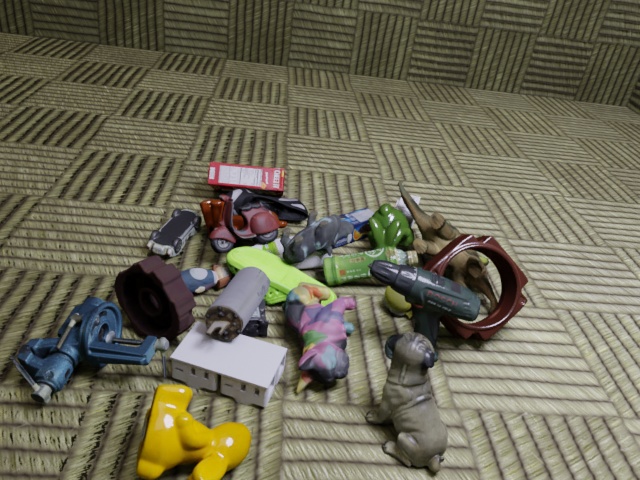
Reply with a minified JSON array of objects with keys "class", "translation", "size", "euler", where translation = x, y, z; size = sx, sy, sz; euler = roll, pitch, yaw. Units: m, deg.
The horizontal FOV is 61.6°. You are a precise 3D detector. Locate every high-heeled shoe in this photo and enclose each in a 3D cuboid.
[{"class":"high-heeled shoe","translation":[-0.155,-0.081,1.482],"size":[0.249,0.086,0.145],"euler":[-12,35,-40]}]

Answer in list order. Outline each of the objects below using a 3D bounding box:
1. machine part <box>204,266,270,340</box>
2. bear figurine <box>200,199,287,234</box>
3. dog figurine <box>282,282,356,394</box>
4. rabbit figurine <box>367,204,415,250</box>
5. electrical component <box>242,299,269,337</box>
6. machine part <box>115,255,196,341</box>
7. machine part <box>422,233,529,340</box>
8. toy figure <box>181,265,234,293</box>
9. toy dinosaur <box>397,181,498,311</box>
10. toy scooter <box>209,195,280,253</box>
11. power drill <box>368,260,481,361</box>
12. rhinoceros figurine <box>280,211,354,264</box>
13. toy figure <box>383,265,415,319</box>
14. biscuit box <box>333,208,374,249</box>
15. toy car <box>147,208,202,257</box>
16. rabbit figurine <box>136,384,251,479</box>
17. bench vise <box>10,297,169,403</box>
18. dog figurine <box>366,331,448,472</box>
[{"class":"machine part","translation":[-0.159,0.120,1.062],"size":[0.079,0.079,0.243],"euler":[14,25,9]},{"class":"bear figurine","translation":[-0.196,-0.059,1.404],"size":[0.196,0.131,0.120],"euler":[-18,12,-26]},{"class":"dog figurine","translation":[-0.017,0.194,1.063],"size":[0.192,0.108,0.219],"euler":[19,36,15]},{"class":"rabbit figurine","translation":[0.179,0.001,1.383],"size":[0.121,0.158,0.170],"euler":[2,51,12]},{"class":"electrical component","translation":[-0.154,0.153,1.146],"size":[0.075,0.047,0.119],"euler":[-2,33,-18]},{"class":"machine part","translation":[-0.319,0.116,1.046],"size":[0.180,0.179,0.056],"euler":[25,31,24]},{"class":"machine part","translation":[0.334,0.102,1.176],"size":[0.201,0.201,0.087],"euler":[50,-6,-1]},{"class":"toy figure","translation":[-0.250,0.089,1.220],"size":[0.154,0.058,0.064],"euler":[-7,74,-27]},{"class":"toy dinosaur","translation":[0.316,0.005,1.370],"size":[0.198,0.105,0.472],"euler":[12,41,-59]},{"class":"toy scooter","translation":[-0.186,-0.050,1.299],"size":[0.184,0.135,0.075],"euler":[-14,10,-29]},{"class":"power drill","translation":[0.191,0.148,1.091],"size":[0.232,0.207,0.086],"euler":[14,25,4]},{"class":"rhinoceros figurine","translation":[-0.003,-0.004,1.269],"size":[0.190,0.111,0.073],"euler":[-26,33,-26]},{"class":"toy figure","translation":[0.219,0.111,1.265],"size":[0.180,0.089,0.082],"euler":[-24,36,-38]},{"class":"biscuit box","translation":[0.073,-0.030,1.481],"size":[0.203,0.062,0.059],"euler":[-18,41,-35]},{"class":"toy car","translation":[-0.366,-0.019,1.365],"size":[0.074,0.056,0.202],"euler":[19,34,4]},{"class":"rabbit figurine","translation":[-0.186,0.313,0.827],"size":[0.173,0.121,0.162],"euler":[17,30,-23]},{"class":"bench vise","translation":[-0.394,0.193,0.954],"size":[0.241,0.128,0.224],"euler":[4,28,8]},{"class":"dog figurine","translation":[0.168,0.269,0.904],"size":[0.121,0.190,0.173],"euler":[-19,43,-37]}]
